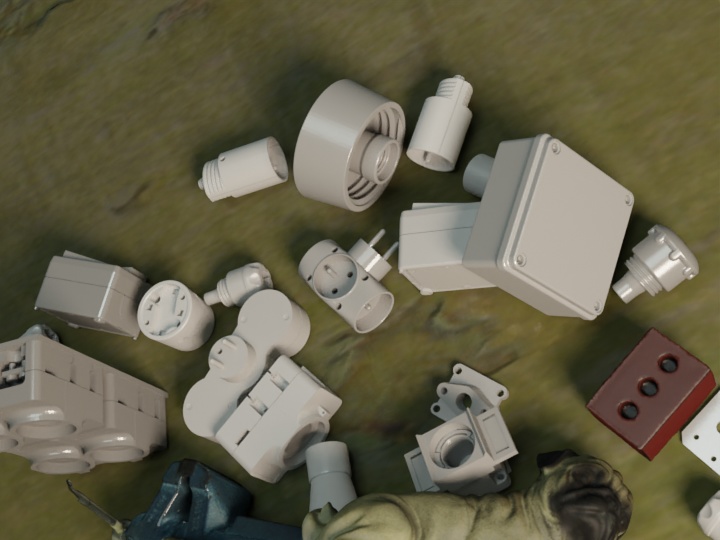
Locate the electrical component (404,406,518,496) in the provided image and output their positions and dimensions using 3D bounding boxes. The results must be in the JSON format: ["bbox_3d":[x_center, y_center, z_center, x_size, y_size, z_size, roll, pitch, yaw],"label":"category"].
[{"bbox_3d":[0.080,0.143,0.807,0.081,0.063,0.042,-29,47,11],"label":"electrical component"}]

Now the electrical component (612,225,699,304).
[{"bbox_3d":[0.221,0.000,0.815,0.062,0.048,0.048,-41,60,12],"label":"electrical component"}]

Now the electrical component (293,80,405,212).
[{"bbox_3d":[-0.001,-0.102,0.918,0.060,0.108,0.108,24,81,23],"label":"electrical component"}]

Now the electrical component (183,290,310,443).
[{"bbox_3d":[-0.103,0.078,0.907,0.052,0.074,0.138,28,83,30],"label":"electrical component"}]

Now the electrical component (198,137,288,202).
[{"bbox_3d":[-0.112,-0.091,0.995,0.081,0.043,0.043,-16,64,17],"label":"electrical component"}]

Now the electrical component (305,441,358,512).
[{"bbox_3d":[-0.023,0.170,0.856,0.044,0.044,0.065,-19,59,16],"label":"electrical component"}]

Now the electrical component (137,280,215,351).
[{"bbox_3d":[-0.163,0.043,0.963,0.055,0.047,0.055,-8,67,20],"label":"electrical component"}]

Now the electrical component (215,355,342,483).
[{"bbox_3d":[-0.064,0.126,0.885,0.056,0.050,0.089,39,88,31],"label":"electrical component"}]

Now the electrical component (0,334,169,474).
[{"bbox_3d":[-0.252,0.119,0.891,0.105,0.186,0.060,-15,65,18],"label":"electrical component"}]

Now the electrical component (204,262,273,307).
[{"bbox_3d":[-0.110,0.017,0.958,0.061,0.035,0.035,-19,64,19],"label":"electrical component"}]

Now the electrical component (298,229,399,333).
[{"bbox_3d":[0.000,0.000,0.910,0.079,0.044,0.077,-47,59,0],"label":"electrical component"}]

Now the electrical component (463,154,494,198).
[{"bbox_3d":[0.118,-0.070,0.889,0.065,0.044,0.044,29,83,35],"label":"electrical component"}]

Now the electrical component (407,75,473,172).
[{"bbox_3d":[0.074,-0.131,0.930,0.043,0.043,0.081,13,76,27],"label":"electrical component"}]

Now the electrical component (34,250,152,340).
[{"bbox_3d":[-0.251,0.021,1.001,0.096,0.062,0.061,8,73,26],"label":"electrical component"}]

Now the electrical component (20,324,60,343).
[{"bbox_3d":[-0.317,0.081,1.022,0.061,0.035,0.035,-39,60,9],"label":"electrical component"}]

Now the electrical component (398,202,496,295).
[{"bbox_3d":[0.085,-0.021,0.871,0.096,0.062,0.061,-6,68,22],"label":"electrical component"}]

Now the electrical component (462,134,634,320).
[{"bbox_3d":[0.144,-0.031,0.818,0.056,0.109,0.108,1,68,53],"label":"electrical component"}]

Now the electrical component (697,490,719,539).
[{"bbox_3d":[0.262,0.179,0.731,0.061,0.035,0.035,41,90,28],"label":"electrical component"}]
